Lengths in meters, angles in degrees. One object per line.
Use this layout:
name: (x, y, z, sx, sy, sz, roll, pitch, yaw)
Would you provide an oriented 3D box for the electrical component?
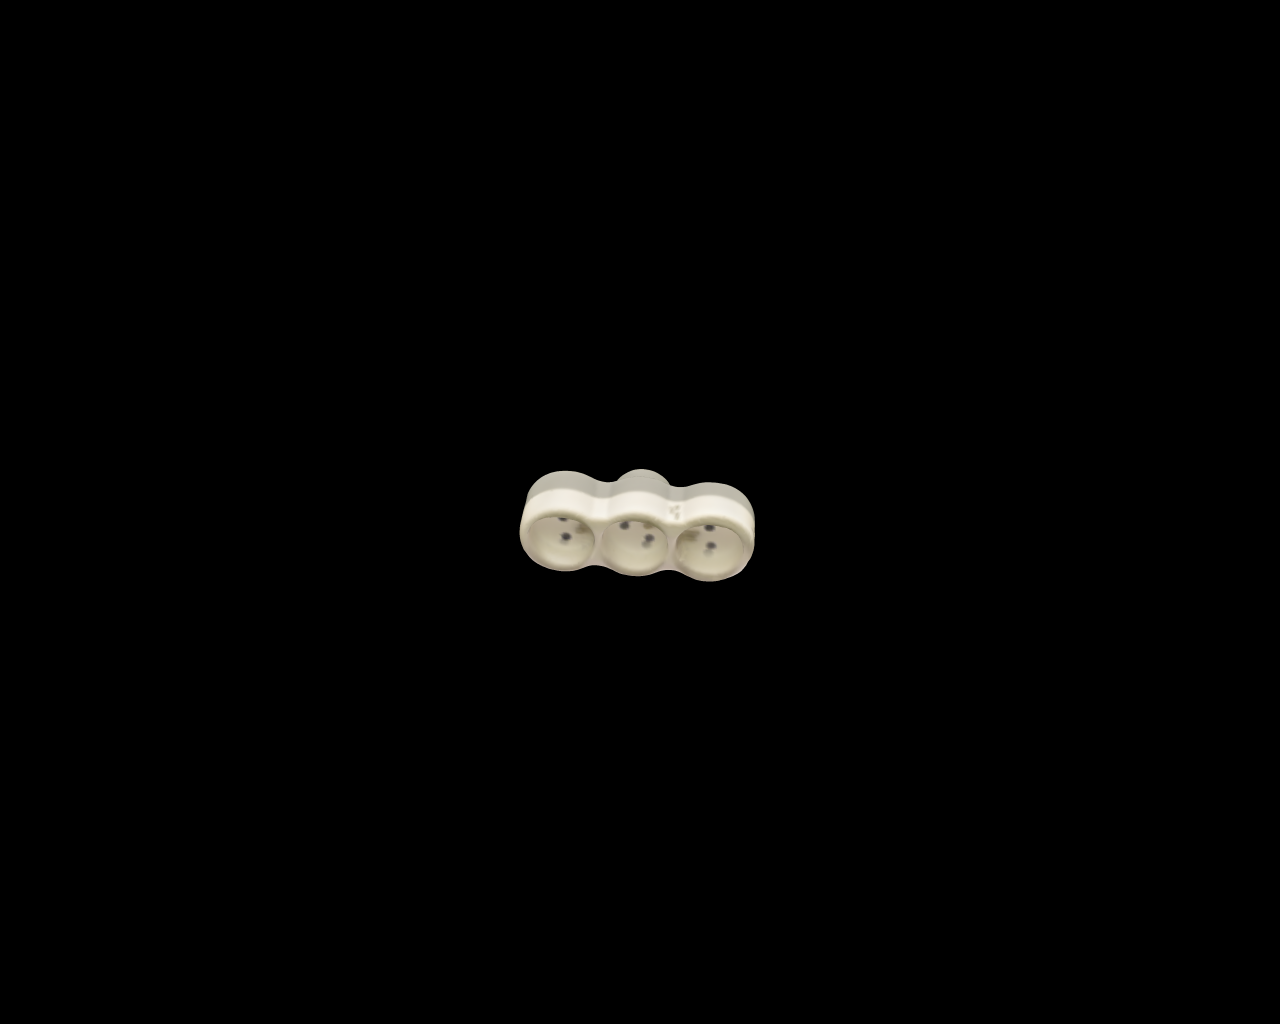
electrical component: (0.001, -0.003, 0.650, 0.138, 0.052, 0.074, 4, 40, 4)
